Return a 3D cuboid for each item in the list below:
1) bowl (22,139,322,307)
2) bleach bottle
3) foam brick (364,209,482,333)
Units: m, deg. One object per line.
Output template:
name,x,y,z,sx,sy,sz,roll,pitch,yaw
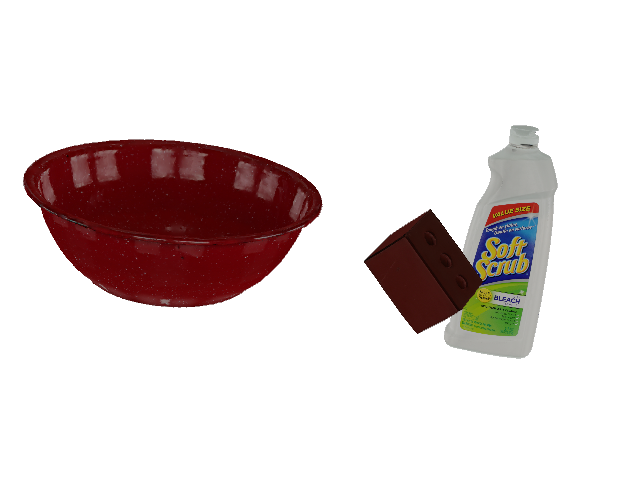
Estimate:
bowl,-0.082,-0.007,0.591,0.162,0.055,0.162,7,21,-3
bleach bottle,0.200,-0.001,1.169,0.103,0.251,0.068,9,17,16
foam brick,0.085,0.026,0.874,0.051,0.078,0.052,-33,6,38
